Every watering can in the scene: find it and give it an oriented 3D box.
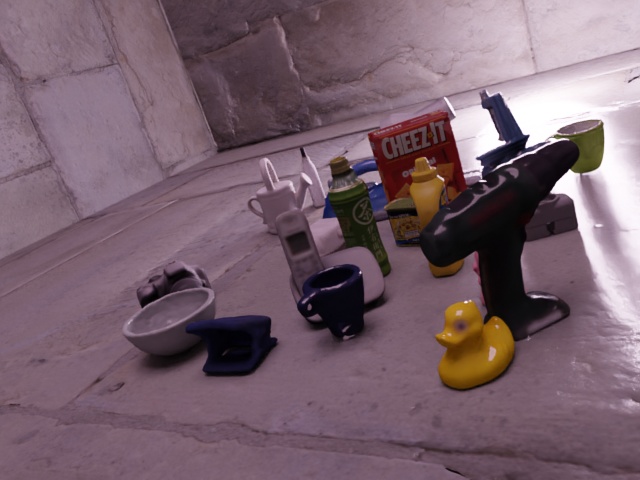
[{"bbox_3d":[-0.107,-0.124,1.495,0.173,0.194,0.100,-22,18,-10],"label":"watering can"}]

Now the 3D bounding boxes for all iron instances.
[{"bbox_3d":[0.104,-0.121,1.359,0.257,0.141,0.119,-13,18,16],"label":"iron"}]

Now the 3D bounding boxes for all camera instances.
[{"bbox_3d":[-0.283,0.105,1.130,0.143,0.101,0.136,-24,18,-18],"label":"camera"}]

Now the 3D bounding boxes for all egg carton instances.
[{"bbox_3d":[0.011,0.004,1.190,0.107,0.069,0.151,-3,23,41],"label":"egg carton"}]

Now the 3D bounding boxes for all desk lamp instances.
[{"bbox_3d":[0.266,-0.225,1.389,0.203,0.214,0.118,-13,18,17],"label":"desk lamp"}]

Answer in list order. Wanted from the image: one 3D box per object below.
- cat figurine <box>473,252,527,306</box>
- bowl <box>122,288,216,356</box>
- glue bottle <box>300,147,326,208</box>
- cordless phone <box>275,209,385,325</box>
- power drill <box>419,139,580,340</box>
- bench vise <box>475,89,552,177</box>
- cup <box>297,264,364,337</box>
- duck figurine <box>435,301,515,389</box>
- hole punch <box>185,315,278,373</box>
[{"bbox_3d":[0.246,0.024,0.805,0.067,0.118,0.128,-14,18,14],"label":"cat figurine"},{"bbox_3d":[-0.250,0.152,0.995,0.167,0.075,0.167,-17,17,6],"label":"bowl"},{"bbox_3d":[-0.025,-0.180,1.620,0.037,0.173,0.078,-21,17,-6],"label":"glue bottle"},{"bbox_3d":[0.013,0.029,0.916,0.147,0.185,0.094,-21,18,-9],"label":"cordless phone"},{"bbox_3d":[0.240,0.006,0.712,0.230,0.209,0.075,-23,18,-14],"label":"power drill"},{"bbox_3d":[0.410,-0.214,1.196,0.122,0.220,0.206,-32,22,-37],"label":"bench vise"},{"bbox_3d":[0.021,0.101,0.839,0.091,0.095,0.118,1,26,46],"label":"cup"},{"bbox_3d":[0.175,0.111,0.666,0.105,0.086,0.077,-27,19,-26],"label":"duck figurine"},{"bbox_3d":[-0.136,0.143,0.878,0.108,0.091,0.101,-9,20,29],"label":"hole punch"}]
